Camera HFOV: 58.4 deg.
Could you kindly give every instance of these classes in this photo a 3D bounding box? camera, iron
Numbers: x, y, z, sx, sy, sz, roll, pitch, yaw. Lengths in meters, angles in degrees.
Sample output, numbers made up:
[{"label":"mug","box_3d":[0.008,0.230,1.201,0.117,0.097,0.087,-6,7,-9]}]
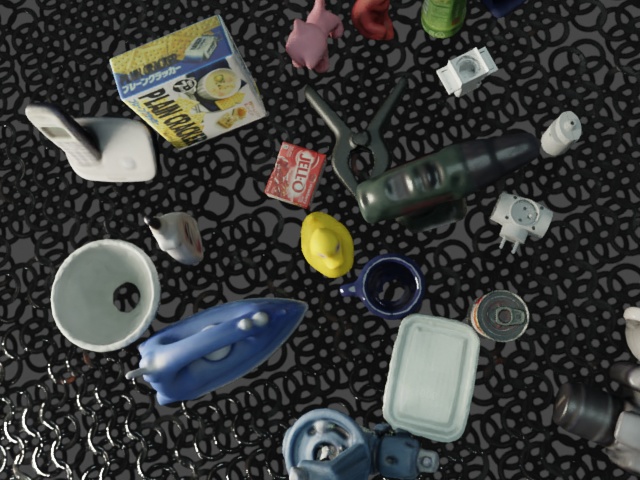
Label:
[{"label":"camera","box_3d":[0.395,0.226,0.763,0.136,0.101,0.143,19,84,9]},{"label":"iron","box_3d":[-0.142,0.142,0.812,0.258,0.141,0.118,-26,79,2]}]

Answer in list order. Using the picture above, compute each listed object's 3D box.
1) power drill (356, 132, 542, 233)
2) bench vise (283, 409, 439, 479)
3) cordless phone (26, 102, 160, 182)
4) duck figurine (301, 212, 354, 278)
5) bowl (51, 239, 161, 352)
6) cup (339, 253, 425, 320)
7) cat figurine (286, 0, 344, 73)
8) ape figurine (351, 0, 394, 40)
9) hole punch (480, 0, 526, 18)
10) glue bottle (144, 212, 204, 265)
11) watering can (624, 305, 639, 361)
[{"label":"power drill","box_3d":[0.164,-0.072,0.779,0.229,0.208,0.075,-18,79,3]},{"label":"bench vise","box_3d":[0.042,0.271,0.732,0.207,0.220,0.121,-17,80,3]},{"label":"cordless phone","box_3d":[-0.333,-0.152,0.856,0.147,0.185,0.094,-1,81,6]},{"label":"duck figurine","box_3d":[0.008,0.003,0.846,0.077,0.086,0.104,-27,79,1]},{"label":"bowl","box_3d":[-0.312,0.086,0.872,0.167,0.075,0.167,-1,81,6]},{"label":"cup","box_3d":[0.089,0.071,0.822,0.117,0.095,0.092,-7,80,5]},{"label":"cat figurine","box_3d":[-0.013,-0.316,0.882,0.067,0.118,0.128,16,83,9]},{"label":"ape figurine","box_3d":[0.085,-0.362,0.892,0.076,0.092,0.078,23,84,9]},{"label":"hole punch","box_3d":[0.286,-0.419,0.881,0.108,0.091,0.101,-38,79,-1]},{"label":"glue bottle","box_3d":[-0.214,-0.011,0.827,0.037,0.173,0.078,-18,79,3]},{"label":"watering can","box_3d":[0.484,0.120,0.723,0.172,0.194,0.101,-3,81,6]}]
